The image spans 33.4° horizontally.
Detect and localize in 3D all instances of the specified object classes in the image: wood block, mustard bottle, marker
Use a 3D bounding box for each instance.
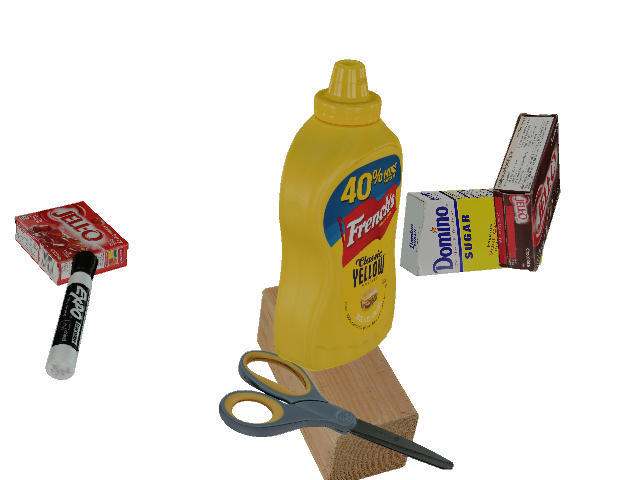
[{"bbox_3d":[0.013,0.143,1.123,0.090,0.090,0.206,-11,45,-20],"label":"wood block"},{"bbox_3d":[0.014,-0.019,0.676,0.058,0.192,0.096,21,30,36],"label":"mustard bottle"},{"bbox_3d":[-0.171,0.048,0.740,0.020,0.020,0.121,0,38,-2],"label":"marker"}]

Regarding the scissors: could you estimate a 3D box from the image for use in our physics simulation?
[{"bbox_3d":[0.001,0.156,0.877,0.202,0.016,0.096,31,46,26],"label":"scissors"}]

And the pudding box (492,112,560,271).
[{"bbox_3d":[0.182,-0.044,0.932,0.039,0.090,0.113,6,45,19],"label":"pudding box"}]

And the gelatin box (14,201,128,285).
[{"bbox_3d":[-0.234,0.000,0.998,0.073,0.030,0.089,-16,40,-36],"label":"gelatin box"}]

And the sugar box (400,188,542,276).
[{"bbox_3d":[0.183,-0.012,1.254,0.176,0.093,0.048,-6,20,-26],"label":"sugar box"}]
